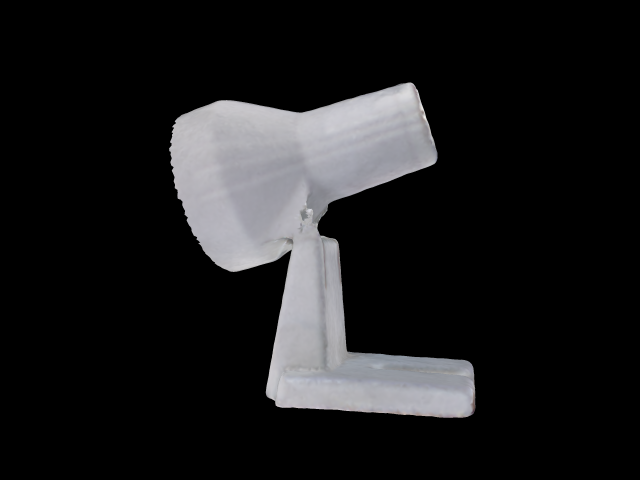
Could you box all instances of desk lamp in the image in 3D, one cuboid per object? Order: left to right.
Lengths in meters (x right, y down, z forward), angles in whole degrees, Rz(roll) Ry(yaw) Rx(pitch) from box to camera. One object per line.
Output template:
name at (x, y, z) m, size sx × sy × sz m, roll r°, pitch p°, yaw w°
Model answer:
desk lamp at (0.004, 0.001, 0.400) m, size 0.203 × 0.213 × 0.118 m, roll 0°, pitch 0°, yaw 13°
